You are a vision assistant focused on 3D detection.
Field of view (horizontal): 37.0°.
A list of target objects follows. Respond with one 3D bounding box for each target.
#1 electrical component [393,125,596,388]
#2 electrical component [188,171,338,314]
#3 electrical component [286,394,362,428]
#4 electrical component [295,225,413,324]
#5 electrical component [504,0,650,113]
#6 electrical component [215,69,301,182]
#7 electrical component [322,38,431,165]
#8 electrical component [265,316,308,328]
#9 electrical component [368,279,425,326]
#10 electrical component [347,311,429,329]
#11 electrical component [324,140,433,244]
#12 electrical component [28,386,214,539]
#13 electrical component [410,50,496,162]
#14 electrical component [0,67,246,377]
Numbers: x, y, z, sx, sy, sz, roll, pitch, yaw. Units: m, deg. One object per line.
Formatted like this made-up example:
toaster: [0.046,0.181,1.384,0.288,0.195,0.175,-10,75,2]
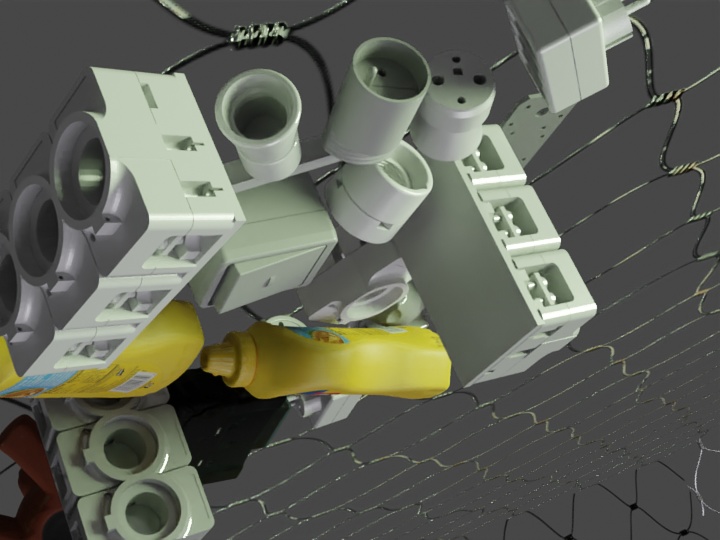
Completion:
electrical component: [0.083,-0.012,0.719,0.062,0.150,0.089,-9,154,-35]
electrical component: [-0.059,-0.017,0.675,0.096,0.061,0.061,-12,156,-29]
electrical component: [-0.045,0.120,1.043,0.076,0.047,0.083,-16,158,-23]
electrical component: [0.000,0.000,0.790,0.089,0.055,0.050,-33,158,23]
electrical component: [0.128,-0.139,0.606,0.076,0.047,0.083,-27,159,7]
electrical component: [-0.051,-0.074,0.578,0.044,0.044,0.065,-23,164,-5]
electrical component: [0.007,-0.087,0.603,0.043,0.043,0.081,-15,158,-24]
electrical component: [-0.070,0.073,0.894,0.055,0.055,0.047,-8,157,-37]
electrical component: [0.033,0.026,0.908,0.043,0.043,0.062,-36,158,28]
electrical component: [0.022,0.052,0.959,0.055,0.048,0.066,-20,160,-33]
electrical component: [0.013,-0.052,0.681,0.055,0.055,0.047,-3,147,-44]
electrical component: [-0.178,0.139,0.797,0.089,0.150,0.061,-13,158,-29]
electrical component: [0.054,-0.096,0.632,0.045,0.045,0.055,-20,159,-12]
electrical component: [-0.136,-0.020,0.542,0.062,0.089,0.150,-3,151,-45]
